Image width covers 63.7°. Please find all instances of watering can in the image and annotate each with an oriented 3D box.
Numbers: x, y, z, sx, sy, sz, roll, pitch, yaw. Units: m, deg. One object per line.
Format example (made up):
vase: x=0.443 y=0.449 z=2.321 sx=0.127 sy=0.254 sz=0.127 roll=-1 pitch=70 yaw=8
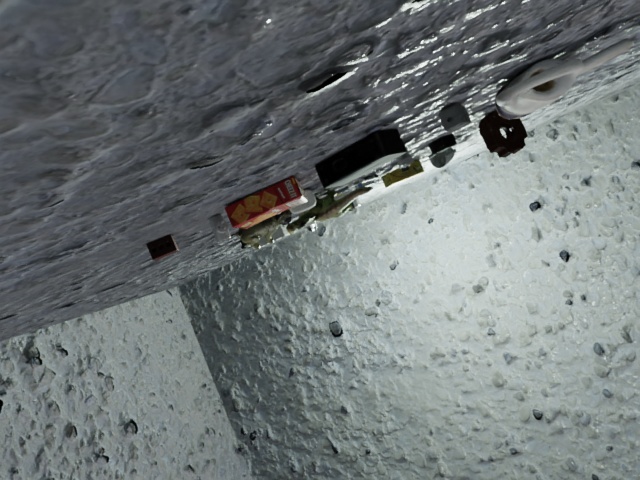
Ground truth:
watering can: x=0.589 y=-0.403 z=1.304 sx=0.349 sy=0.104 sz=0.223 roll=-22 pitch=179 yaw=-9

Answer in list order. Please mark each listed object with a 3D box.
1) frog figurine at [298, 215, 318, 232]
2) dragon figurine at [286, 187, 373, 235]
frog figurine: x=-0.021 y=-0.132 z=2.314 sx=0.158 sy=0.124 sz=0.137 roll=-61 pitch=156 yaw=13
dragon figurine: x=0.006 y=-0.100 z=1.980 sx=0.247 sy=0.122 sz=0.405 roll=-38 pitch=-171 yaw=-38
